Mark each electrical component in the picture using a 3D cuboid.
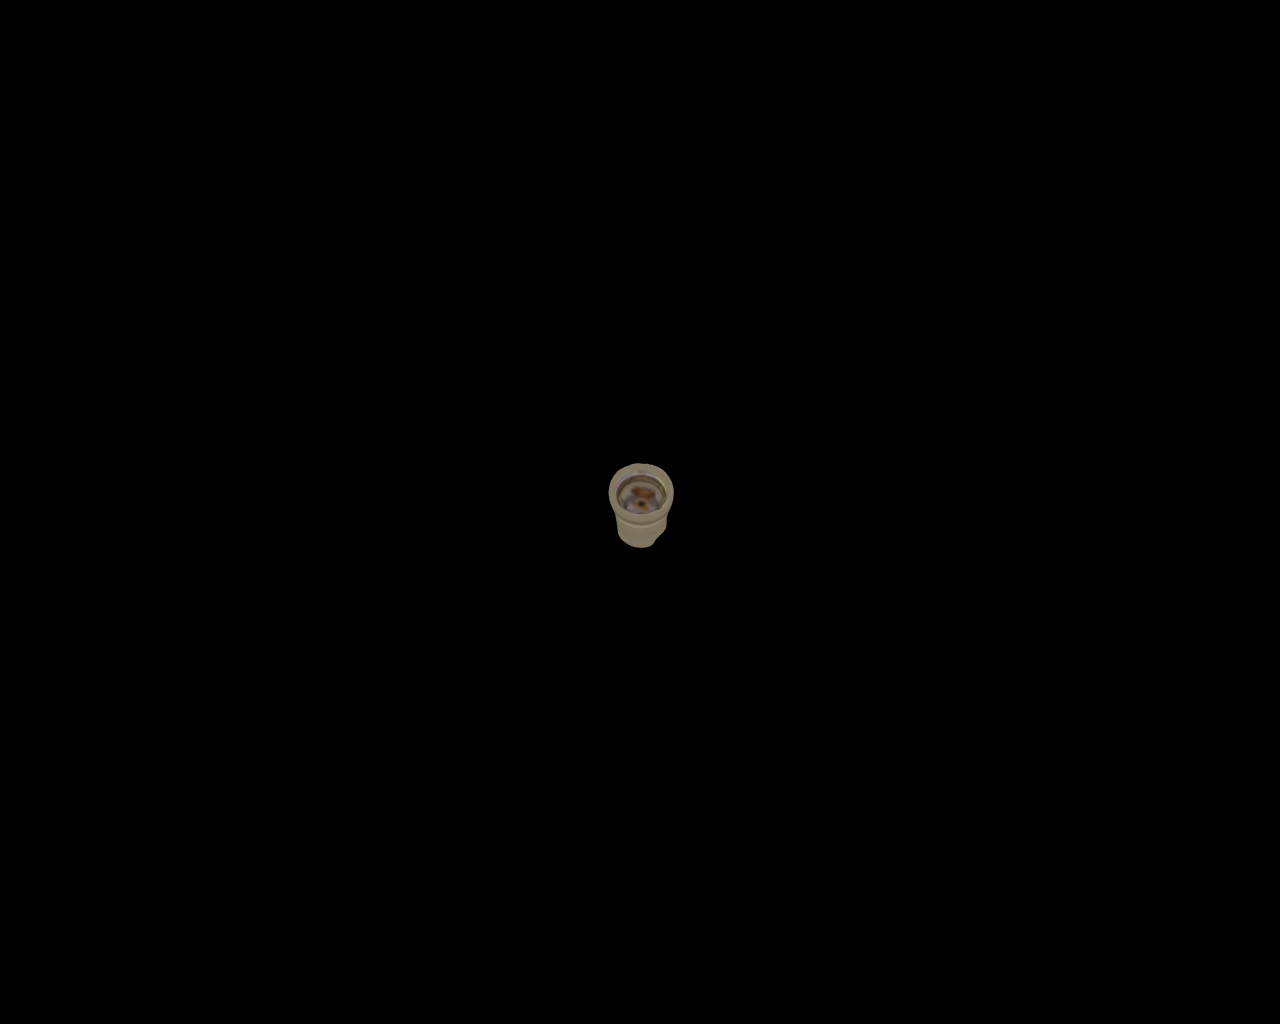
[{"bbox_3d":[0.001,-0.003,0.650,0.040,0.040,0.046,0,-32,0],"label":"electrical component"}]
